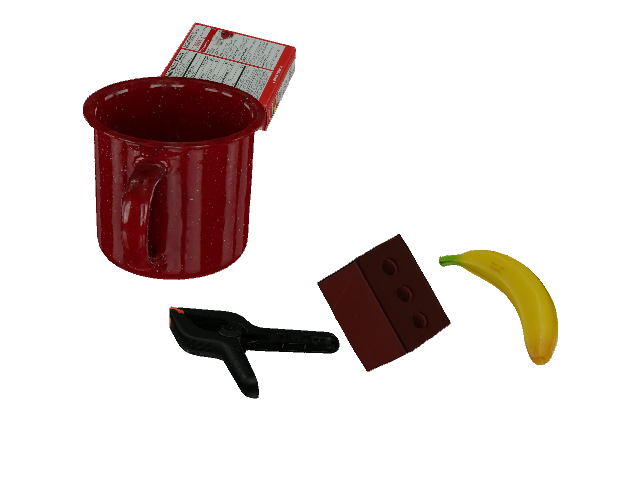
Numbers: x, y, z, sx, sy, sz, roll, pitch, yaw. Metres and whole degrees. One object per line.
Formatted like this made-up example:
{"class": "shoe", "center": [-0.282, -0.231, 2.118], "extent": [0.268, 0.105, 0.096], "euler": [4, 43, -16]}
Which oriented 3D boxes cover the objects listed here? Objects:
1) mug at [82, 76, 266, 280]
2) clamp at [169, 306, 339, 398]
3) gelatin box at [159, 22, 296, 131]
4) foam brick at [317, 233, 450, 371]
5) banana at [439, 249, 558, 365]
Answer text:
{"class": "mug", "center": [-0.079, -0.027, 0.553], "extent": [0.093, 0.081, 0.117], "euler": [7, 29, 4]}
{"class": "clamp", "center": [-0.105, 0.123, 1.260], "extent": [0.210, 0.036, 0.164], "euler": [14, 23, 26]}
{"class": "gelatin box", "center": [-0.072, -0.128, 0.831], "extent": [0.089, 0.073, 0.030], "euler": [15, -39, 8]}
{"class": "foam brick", "center": [0.046, 0.046, 0.775], "extent": [0.052, 0.078, 0.051], "euler": [-28, -3, -42]}
{"class": "banana", "center": [0.200, 0.059, 1.109], "extent": [0.069, 0.037, 0.198], "euler": [-33, 37, -5]}
